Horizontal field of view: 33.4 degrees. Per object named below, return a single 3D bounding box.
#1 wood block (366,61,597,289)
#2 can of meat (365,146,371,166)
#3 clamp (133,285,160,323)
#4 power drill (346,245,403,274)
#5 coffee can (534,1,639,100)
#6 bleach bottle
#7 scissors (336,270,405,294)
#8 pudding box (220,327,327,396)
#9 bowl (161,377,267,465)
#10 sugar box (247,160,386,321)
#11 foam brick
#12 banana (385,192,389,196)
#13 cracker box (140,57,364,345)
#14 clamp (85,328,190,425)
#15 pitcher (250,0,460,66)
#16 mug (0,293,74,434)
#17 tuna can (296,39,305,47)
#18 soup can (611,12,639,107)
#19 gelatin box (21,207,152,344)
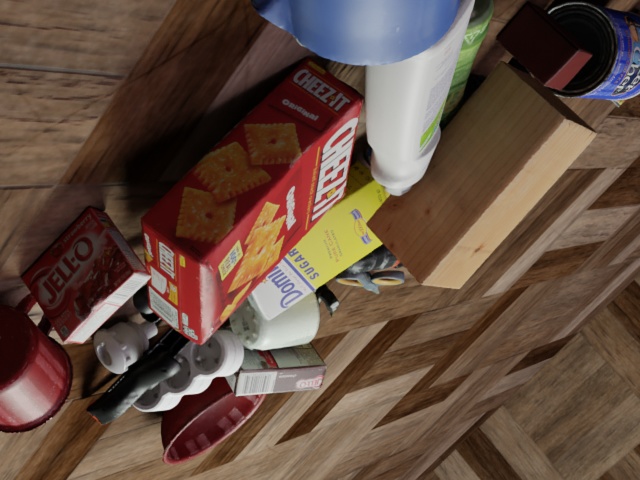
[{"bbox_3d":[0.155,-0.058,1.031,0.206,0.090,0.090,-51,151,19],"label":"wood block"},{"bbox_3d":[0.109,-0.087,1.128,0.102,0.084,0.057,-36,159,-9],"label":"can of meat"},{"bbox_3d":[-0.112,0.021,1.023,0.171,0.039,0.120,-42,-177,-1],"label":"clamp"},{"bbox_3d":[0.120,-0.038,1.292,0.184,0.057,0.188,-18,153,-46],"label":"power drill"},{"bbox_3d":[0.307,-0.208,1.187,0.140,0.103,0.103,-9,144,-54],"label":"coffee can"},{"bbox_3d":[0.074,-0.116,0.908,0.102,0.068,0.251,-53,163,-29],"label":"bleach bottle"},{"bbox_3d":[0.084,0.057,1.417,0.096,0.016,0.201,-3,170,23],"label":"scissors"},{"bbox_3d":[-0.061,0.138,1.249,0.113,0.090,0.039,1,119,-28],"label":"pudding box"},{"bbox_3d":[-0.146,0.215,1.361,0.162,0.055,0.162,-34,159,-15],"label":"bowl"},{"bbox_3d":[-0.007,0.002,1.126,0.176,0.048,0.093,-36,135,-12],"label":"sugar box"},{"bbox_3d":[0.235,-0.201,1.115,0.051,0.078,0.052,-50,157,22],"label":"foam brick"},{"bbox_3d":[0.023,-0.023,1.190,0.197,0.037,0.069,-40,131,-5],"label":"banana"},{"bbox_3d":[-0.056,-0.029,0.919,0.213,0.072,0.164,-47,165,-26],"label":"cracker box"},{"bbox_3d":[-0.180,0.137,1.108,0.210,0.036,0.164,-42,-173,24],"label":"clamp"},{"bbox_3d":[0.042,-0.235,0.652,0.149,0.145,0.243,-60,166,-27],"label":"pitcher"},{"bbox_3d":[-0.258,0.095,0.896,0.117,0.093,0.081,-60,162,-22],"label":"mug"},{"bbox_3d":[0.006,-0.190,0.813,0.086,0.034,0.086,-34,158,-15],"label":"tuna can"},{"bbox_3d":[0.386,-0.226,1.333,0.102,0.068,0.068,-46,158,16],"label":"soup can"},{"bbox_3d":[-0.193,0.030,0.875,0.089,0.073,0.030,-43,158,12],"label":"gelatin box"}]
